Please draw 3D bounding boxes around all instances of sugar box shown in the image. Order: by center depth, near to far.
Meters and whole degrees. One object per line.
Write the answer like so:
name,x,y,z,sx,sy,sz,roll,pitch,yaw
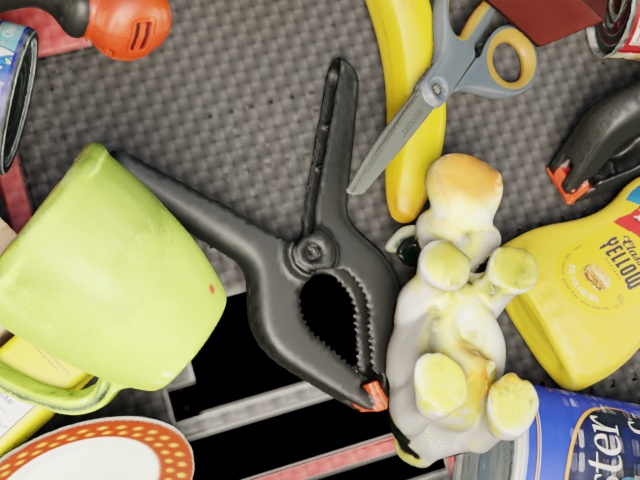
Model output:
sugar box,-0.143,0.065,0.572,0.176,0.093,0.048,-41,92,-12

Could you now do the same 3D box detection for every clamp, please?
clamp,-0.004,0.001,0.634,0.164,0.036,0.210,-33,92,-19
clamp,0.212,-0.087,0.642,0.171,0.120,0.039,-33,46,8

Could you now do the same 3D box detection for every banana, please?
banana,0.045,-0.111,0.651,0.069,0.037,0.198,-16,92,-35

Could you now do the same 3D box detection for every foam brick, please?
foam brick,0.133,-0.166,0.654,0.078,0.051,0.053,31,61,-31

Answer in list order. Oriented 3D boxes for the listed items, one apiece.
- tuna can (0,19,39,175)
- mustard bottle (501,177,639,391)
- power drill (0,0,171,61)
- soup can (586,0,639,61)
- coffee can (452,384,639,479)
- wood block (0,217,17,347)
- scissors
tuna can,-0.182,-0.080,0.590,0.033,0.086,0.086,13,80,-10
mustard bottle,0.208,0.009,0.651,0.191,0.058,0.096,-26,66,-10
power drill,-0.191,-0.161,0.561,0.187,0.057,0.184,-13,52,-34
soup can,0.231,-0.145,0.680,0.102,0.068,0.068,4,81,-10
coffee can,0.158,0.140,0.608,0.140,0.103,0.103,12,80,-8
wood block,-0.242,0.062,0.557,0.206,0.090,0.091,-44,92,-13
scissors,0.081,-0.082,0.636,0.096,0.016,0.201,37,59,-26
